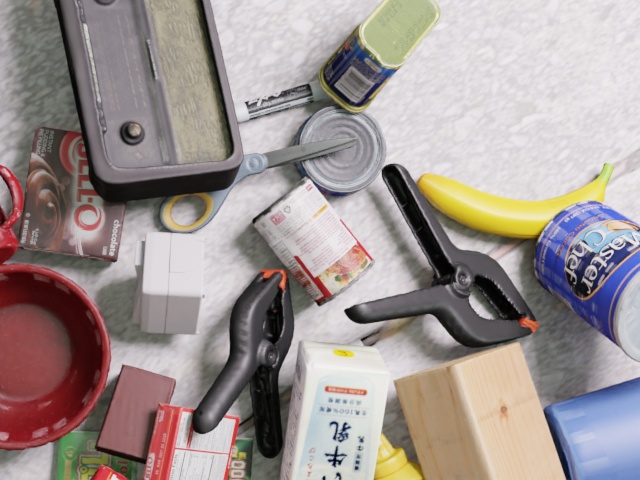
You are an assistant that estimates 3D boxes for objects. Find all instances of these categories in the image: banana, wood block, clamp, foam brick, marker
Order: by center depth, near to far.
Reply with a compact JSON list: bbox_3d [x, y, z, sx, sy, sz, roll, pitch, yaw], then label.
[{"bbox_3d":[-0.164,0.156,0.954,0.051,0.053,0.078,17,73,-4],"label":"foam brick"},{"bbox_3d":[0.155,0.208,0.962,0.090,0.090,0.206,-13,82,-39],"label":"wood block"},{"bbox_3d":[-0.054,0.114,0.971,0.039,0.120,0.171,6,64,29],"label":"clamp"},{"bbox_3d":[0.120,0.031,0.994,0.209,0.036,0.164,24,62,-27],"label":"clamp"},{"bbox_3d":[-0.051,-0.126,1.004,0.121,0.020,0.020,-17,91,-8],"label":"marker"},{"bbox_3d":[0.192,-0.034,1.030,0.197,0.037,0.069,-3,71,-10],"label":"banana"}]

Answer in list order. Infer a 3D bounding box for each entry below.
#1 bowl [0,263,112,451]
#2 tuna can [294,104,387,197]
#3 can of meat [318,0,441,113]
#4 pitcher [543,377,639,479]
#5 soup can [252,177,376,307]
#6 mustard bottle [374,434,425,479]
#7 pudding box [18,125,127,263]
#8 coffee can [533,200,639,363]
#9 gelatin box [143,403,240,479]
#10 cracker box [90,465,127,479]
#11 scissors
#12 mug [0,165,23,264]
[{"bbox_3d":[-0.266,0.101,0.947,0.162,0.055,0.162,0,88,-9],"label":"bowl"},{"bbox_3d":[0.019,-0.084,1.005,0.086,0.034,0.086,0,88,-9],"label":"tuna can"},{"bbox_3d":[0.055,-0.177,0.971,0.057,0.084,0.102,41,60,-5],"label":"can of meat"},{"bbox_3d":[0.337,0.190,1.004,0.242,0.145,0.149,-13,75,-5],"label":"pitcher"},{"bbox_3d":[-0.006,0.001,0.982,0.068,0.068,0.102,-39,94,-8],"label":"soup can"},{"bbox_3d":[0.091,0.269,0.992,0.096,0.058,0.191,-26,92,-15],"label":"mustard bottle"},{"bbox_3d":[-0.219,-0.041,0.966,0.090,0.039,0.113,8,87,-8],"label":"pudding box"},{"bbox_3d":[0.274,0.035,0.970,0.102,0.140,0.103,-8,115,-18],"label":"coffee can"},{"bbox_3d":[-0.114,0.186,0.940,0.030,0.089,0.073,5,80,34],"label":"gelatin box"},{"bbox_3d":[-0.144,0.314,0.919,0.213,0.072,0.164,34,117,-6],"label":"cracker box"},{"bbox_3d":[-0.067,-0.051,0.981,0.202,0.016,0.096,3,95,4],"label":"scissors"},{"bbox_3d":[-0.303,-0.018,0.915,0.117,0.093,0.081,-30,82,13],"label":"mug"}]
